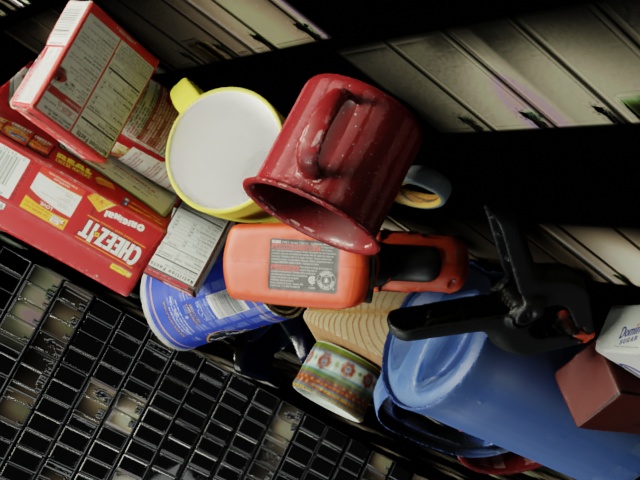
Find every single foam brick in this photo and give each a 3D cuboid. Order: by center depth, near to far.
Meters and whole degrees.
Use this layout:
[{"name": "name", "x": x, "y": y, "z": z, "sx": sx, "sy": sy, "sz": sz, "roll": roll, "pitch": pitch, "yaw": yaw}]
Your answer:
[{"name": "foam brick", "x": 0.235, "y": 0.116, "z": 0.840, "sx": 0.078, "sy": 0.051, "sz": 0.053, "roll": 12, "pitch": 135, "yaw": -33}]

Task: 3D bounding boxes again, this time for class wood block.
[{"name": "wood block", "x": 0.053, "y": 0.083, "z": 1.082, "sx": 0.091, "sy": 0.090, "sz": 0.206, "roll": 25, "pitch": 168, "yaw": 13}]

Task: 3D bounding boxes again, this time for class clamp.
[{"name": "clamp", "x": 0.129, "y": 0.048, "z": 0.759, "sx": 0.171, "sy": 0.120, "sz": 0.039, "roll": 33, "pitch": -154, "yaw": -39}]

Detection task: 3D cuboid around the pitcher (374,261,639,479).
[{"name": "pitcher", "x": 0.175, "y": 0.132, "z": 0.926, "sx": 0.242, "sy": 0.145, "sz": 0.149, "roll": 30, "pitch": 165, "yaw": -26}]

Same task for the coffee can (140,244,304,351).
[{"name": "coffee can", "x": -0.097, "y": 0.047, "z": 1.085, "sx": 0.141, "sy": 0.103, "sz": 0.102, "roll": -19, "pitch": 141, "yaw": 31}]

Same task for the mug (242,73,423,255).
[{"name": "mug", "x": 0.009, "y": -0.052, "z": 0.643, "sx": 0.093, "sy": 0.081, "sz": 0.117, "roll": 23, "pitch": 167, "yaw": 18}]

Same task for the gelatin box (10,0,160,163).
[{"name": "gelatin box", "x": -0.162, "y": -0.109, "z": 0.740, "sx": 0.030, "sy": 0.089, "sz": 0.073, "roll": 14, "pitch": 163, "yaw": 41}]

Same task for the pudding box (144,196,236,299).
[{"name": "pudding box", "x": -0.133, "y": -0.014, "z": 1.012, "sx": 0.090, "sy": 0.113, "sz": 0.039, "roll": 27, "pitch": 163, "yaw": 1}]

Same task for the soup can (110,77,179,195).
[{"name": "soup can", "x": -0.118, "y": -0.079, "z": 0.824, "sx": 0.102, "sy": 0.068, "sz": 0.069, "roll": 31, "pitch": 167, "yaw": -24}]

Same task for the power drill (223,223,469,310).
[{"name": "power drill", "x": 0.003, "y": 0.015, "z": 0.798, "sx": 0.185, "sy": 0.057, "sz": 0.187, "roll": 1, "pitch": -178, "yaw": 23}]

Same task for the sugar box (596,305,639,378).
[{"name": "sugar box", "x": 0.298, "y": 0.107, "z": 0.782, "sx": 0.176, "sy": 0.048, "sz": 0.093, "roll": 28, "pitch": 168, "yaw": -13}]

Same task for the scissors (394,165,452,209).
[{"name": "scissors", "x": 0.021, "y": -0.047, "z": 0.790, "sx": 0.096, "sy": 0.016, "sz": 0.202, "roll": 35, "pitch": 165, "yaw": -25}]

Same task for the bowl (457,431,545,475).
[{"name": "bowl", "x": 0.204, "y": 0.167, "z": 1.072, "sx": 0.162, "sy": 0.162, "sz": 0.055, "roll": 38, "pitch": -157, "yaw": -41}]

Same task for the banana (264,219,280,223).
[{"name": "banana", "x": -0.023, "y": -0.008, "z": 0.989, "sx": 0.069, "sy": 0.037, "sz": 0.198, "roll": 27, "pitch": 168, "yaw": -1}]

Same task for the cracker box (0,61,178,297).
[{"name": "cracker box", "x": -0.198, "y": -0.056, "z": 0.863, "sx": 0.164, "sy": 0.072, "sz": 0.213, "roll": 30, "pitch": -164, "yaw": -12}]
